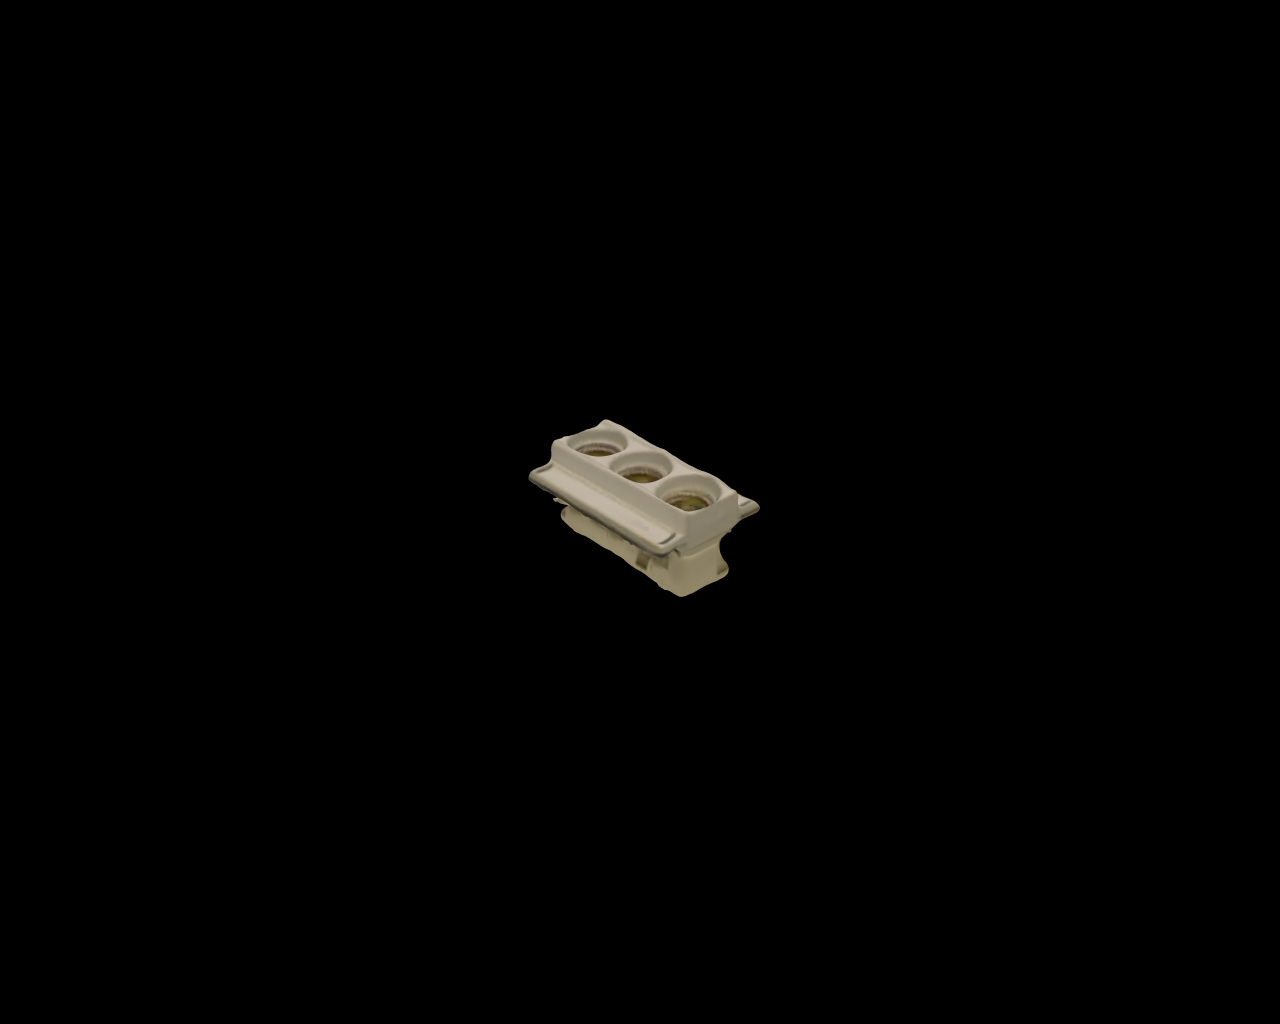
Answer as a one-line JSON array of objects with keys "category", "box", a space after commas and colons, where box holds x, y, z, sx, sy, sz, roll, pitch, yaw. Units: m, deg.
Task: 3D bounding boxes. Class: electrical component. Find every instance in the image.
[{"category": "electrical component", "box": [0.001, -0.003, 0.650, 0.079, 0.063, 0.121, -24, 39, -34]}]
